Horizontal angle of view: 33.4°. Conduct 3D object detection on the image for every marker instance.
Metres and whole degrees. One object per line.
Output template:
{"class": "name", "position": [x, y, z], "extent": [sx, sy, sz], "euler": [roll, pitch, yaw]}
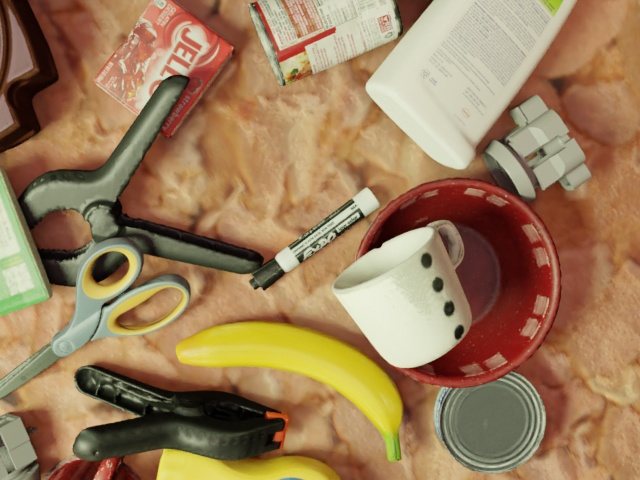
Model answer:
{"class": "marker", "position": [-0.006, 0.001, 0.848], "extent": [0.121, 0.020, 0.020], "euler": [-36, 94, 0]}

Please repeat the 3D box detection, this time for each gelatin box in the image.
{"class": "gelatin box", "position": [-0.120, -0.136, 0.829], "extent": [0.073, 0.030, 0.089], "euler": [37, 92, -5]}

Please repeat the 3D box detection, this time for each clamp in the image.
{"class": "clamp", "position": [-0.112, 0.134, 0.825], "extent": [0.171, 0.120, 0.039], "euler": [8, 113, -24]}
{"class": "clamp", "position": [-0.163, -0.029, 0.821], "extent": [0.210, 0.036, 0.164], "euler": [-13, 107, 4]}

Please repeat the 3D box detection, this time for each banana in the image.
{"class": "banana", "position": [-0.012, 0.102, 0.838], "extent": [0.198, 0.037, 0.069], "euler": [25, 66, 0]}

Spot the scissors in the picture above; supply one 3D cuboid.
{"class": "scissors", "position": [-0.199, 0.062, 0.823], "extent": [0.202, 0.016, 0.096], "euler": [-22, 121, 4]}

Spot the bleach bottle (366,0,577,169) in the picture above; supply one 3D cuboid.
{"class": "bleach bottle", "position": [0.151, -0.180, 0.822], "extent": [0.102, 0.068, 0.251], "euler": [42, 86, -21]}

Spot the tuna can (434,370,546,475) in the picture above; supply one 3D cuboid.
{"class": "tuna can", "position": [0.135, 0.141, 0.855], "extent": [0.086, 0.034, 0.086], "euler": [0, 94, -3]}

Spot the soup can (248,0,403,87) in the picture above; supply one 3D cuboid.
{"class": "soup can", "position": [0.004, -0.168, 0.814], "extent": [0.102, 0.068, 0.068], "euler": [-23, 94, -1]}

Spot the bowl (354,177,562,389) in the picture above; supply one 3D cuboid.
{"class": "bowl", "position": [0.103, 0.032, 0.836], "extent": [0.162, 0.055, 0.162], "euler": [0, 93, -2]}

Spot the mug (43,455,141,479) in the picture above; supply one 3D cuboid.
{"class": "mug", "position": [-0.177, 0.209, 0.822], "extent": [0.093, 0.081, 0.117], "euler": [26, 92, -4]}

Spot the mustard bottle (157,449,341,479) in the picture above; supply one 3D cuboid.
{"class": "mustard bottle", "position": [-0.035, 0.217, 0.840], "extent": [0.191, 0.058, 0.096], "euler": [9, 99, -4]}
